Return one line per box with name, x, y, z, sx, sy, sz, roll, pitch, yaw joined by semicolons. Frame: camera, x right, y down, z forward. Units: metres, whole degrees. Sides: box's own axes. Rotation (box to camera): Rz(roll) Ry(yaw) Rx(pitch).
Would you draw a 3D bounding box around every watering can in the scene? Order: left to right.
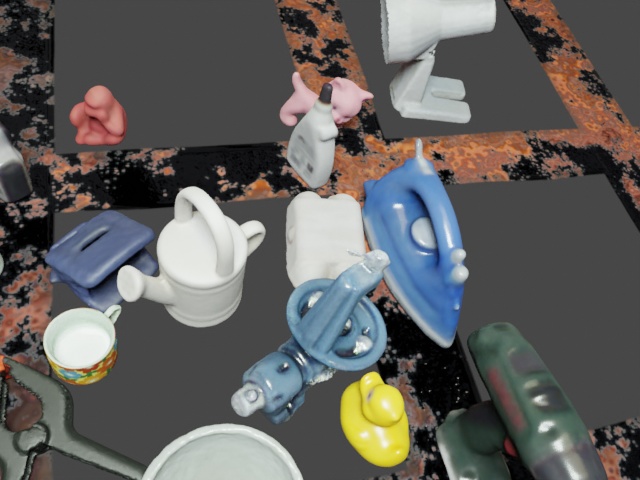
watering can;-0.137;0.021;0.645;0.101;0.194;0.173;32;57;8

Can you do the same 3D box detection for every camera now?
camera;-0.456;-0.102;0.706;0.143;0.101;0.137;43;59;15

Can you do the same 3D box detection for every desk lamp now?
desk lamp;0.173;-0.303;0.910;0.203;0.213;0.118;3;57;-11

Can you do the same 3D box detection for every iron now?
iron;0.147;-0.001;0.756;0.119;0.141;0.258;-9;61;-18

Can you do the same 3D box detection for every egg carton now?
egg carton;0.007;0.003;0.765;0.107;0.069;0.150;2;58;-11

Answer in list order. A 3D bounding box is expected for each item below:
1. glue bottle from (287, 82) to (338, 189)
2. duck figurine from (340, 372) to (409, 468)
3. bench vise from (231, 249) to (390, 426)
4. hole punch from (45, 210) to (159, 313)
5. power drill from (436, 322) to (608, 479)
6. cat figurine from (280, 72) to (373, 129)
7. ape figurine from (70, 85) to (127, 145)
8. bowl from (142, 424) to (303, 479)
glue bottle;-0.004;-0.150;0.797;0.037;0.173;0.078;-28;68;-26
duck figurine;0.070;0.198;0.646;0.078;0.086;0.104;-16;63;-21
bench vise;0.006;0.109;0.607;0.121;0.219;0.208;29;57;6
hole punch;-0.262;0.017;0.682;0.101;0.091;0.109;37;58;11
power drill;0.201;0.212;0.594;0.076;0.208;0.229;-8;60;-17
cat figurine;0.010;-0.214;0.874;0.127;0.118;0.067;26;56;4
ape figurine;-0.303;-0.175;0.793;0.077;0.092;0.076;38;58;12
bowl;-0.098;0.274;0.566;0.167;0.074;0.167;6;57;-9
